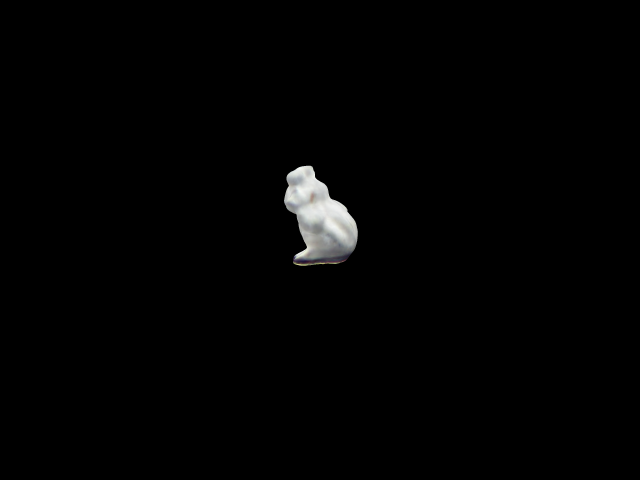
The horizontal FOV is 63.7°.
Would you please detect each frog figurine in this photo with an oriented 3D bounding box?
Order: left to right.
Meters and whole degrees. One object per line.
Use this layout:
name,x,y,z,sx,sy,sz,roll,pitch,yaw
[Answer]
frog figurine,0.003,-0.043,0.850,0.123,0.158,0.138,4,9,29
